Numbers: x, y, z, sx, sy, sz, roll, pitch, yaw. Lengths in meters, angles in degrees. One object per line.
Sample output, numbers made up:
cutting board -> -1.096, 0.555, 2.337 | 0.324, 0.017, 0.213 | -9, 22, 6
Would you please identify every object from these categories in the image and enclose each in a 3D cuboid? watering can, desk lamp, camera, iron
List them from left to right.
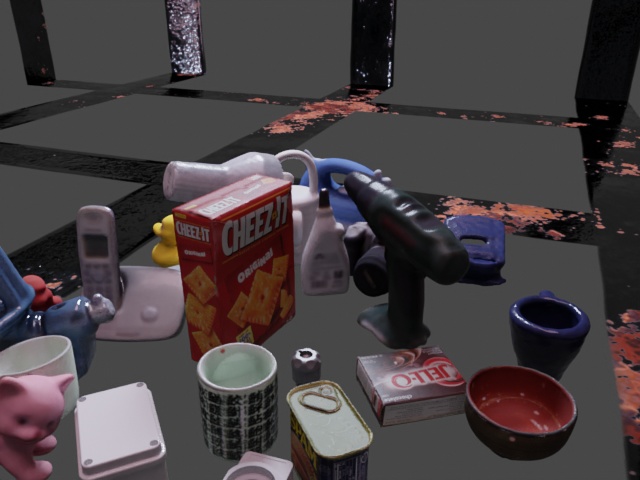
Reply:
desk lamp -> -0.160, -0.028, 0.900 | 0.204, 0.214, 0.117 | -14, 28, -28
watering can -> -0.054, -0.065, 1.006 | 0.101, 0.194, 0.172 | -15, 29, -30
iron -> 0.066, -0.094, 1.133 | 0.257, 0.141, 0.119 | 14, 28, 28
camera -> 0.093, 0.024, 0.924 | 0.142, 0.101, 0.137 | 13, 27, 25

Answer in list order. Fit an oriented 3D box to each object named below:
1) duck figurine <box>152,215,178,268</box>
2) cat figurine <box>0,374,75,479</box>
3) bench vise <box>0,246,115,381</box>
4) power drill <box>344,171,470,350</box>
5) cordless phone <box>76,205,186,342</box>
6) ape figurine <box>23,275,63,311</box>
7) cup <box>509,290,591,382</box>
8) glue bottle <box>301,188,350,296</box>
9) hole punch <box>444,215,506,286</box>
duck figurine -> -0.245, -0.001, 0.993 | 0.104, 0.086, 0.078 | 10, 26, 20
cat figurine -> -0.307, 0.178, 0.562 | 0.128, 0.118, 0.067 | -7, 25, -15
bench vise -> -0.364, 0.066, 0.684 | 0.208, 0.220, 0.121 | -12, 27, -25
power drill -> 0.101, 0.031, 0.778 | 0.076, 0.208, 0.228 | -15, 29, -30
cordless phone -> -0.257, 0.045, 0.775 | 0.147, 0.185, 0.094 | 0, 25, 0
ape figurine -> -0.388, 0.092, 0.781 | 0.075, 0.092, 0.078 | 15, 29, 30
cup -> 0.278, 0.123, 0.714 | 0.091, 0.095, 0.118 | 7, 25, 15
glue bottle -> 0.008, 0.003, 0.882 | 0.078, 0.173, 0.037 | -3, 25, -6
hole punch -> 0.256, 0.016, 0.954 | 0.108, 0.091, 0.101 | 5, 25, 10
